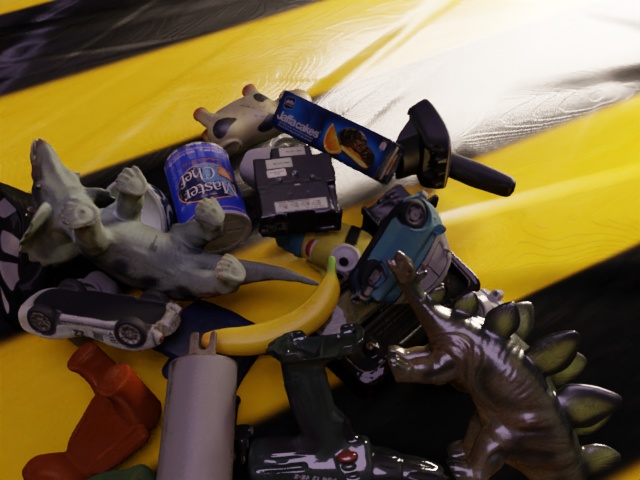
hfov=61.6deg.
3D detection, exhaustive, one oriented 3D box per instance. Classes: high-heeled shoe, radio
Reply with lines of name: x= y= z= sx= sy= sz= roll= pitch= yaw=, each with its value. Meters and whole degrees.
high-heeled shoe: x=-0.460 y=0.014 z=0.809 sx=0.249 sy=0.086 sz=0.145 roll=33 pitch=95 yaw=37
radio: x=0.098 y=0.097 z=0.732 sx=0.229 sy=0.073 sz=0.131 roll=-37 pitch=65 yaw=-18

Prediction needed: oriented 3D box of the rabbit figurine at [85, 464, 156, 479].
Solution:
rabbit figurine: x=-0.210 y=0.333 z=0.568 sx=0.121 sy=0.170 sz=0.159 roll=1 pitch=22 yaw=36

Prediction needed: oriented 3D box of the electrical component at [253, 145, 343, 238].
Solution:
electrical component: x=-0.034 y=-0.072 z=0.753 sx=0.115 sy=0.058 sz=0.134 roll=-4 pitch=56 yaw=-8

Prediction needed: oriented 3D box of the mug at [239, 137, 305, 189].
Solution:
mug: x=-0.069 y=-0.119 z=0.859 sx=0.107 sy=0.080 sz=0.109 roll=11 pitch=73 yaw=15

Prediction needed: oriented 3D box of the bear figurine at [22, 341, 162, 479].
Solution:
bear figurine: x=-0.287 y=0.239 z=0.627 sx=0.120 sy=0.131 sz=0.196 roll=17 pitch=52 yaw=43

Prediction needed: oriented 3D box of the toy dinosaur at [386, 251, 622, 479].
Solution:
toy dinosaur: x=0.227 y=0.198 z=0.604 sx=0.198 sy=0.105 sz=0.471 roll=-34 pitch=95 yaw=9

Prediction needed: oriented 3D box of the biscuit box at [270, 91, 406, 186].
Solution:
biscuit box: x=0.023 y=-0.154 z=0.799 sx=0.203 sy=0.059 sz=0.062 roll=31 pitch=100 yaw=26

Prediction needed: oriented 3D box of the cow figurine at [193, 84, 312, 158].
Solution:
cow figurine: x=-0.098 y=-0.201 z=0.907 sx=0.195 sy=0.085 sz=0.127 roll=-29 pitch=57 yaw=-18

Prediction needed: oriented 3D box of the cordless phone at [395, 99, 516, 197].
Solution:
cordless phone: x=0.212 y=-0.123 z=0.818 sx=0.184 sy=0.146 sz=0.089 roll=23 pitch=70 yaw=17

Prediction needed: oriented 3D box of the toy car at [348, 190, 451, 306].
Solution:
toy car: x=0.111 y=0.024 z=0.678 sx=0.103 sy=0.109 sz=0.161 roll=32 pitch=72 yaw=-1

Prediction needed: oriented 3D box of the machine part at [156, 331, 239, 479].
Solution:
machine part: x=-0.127 y=0.210 z=0.562 sx=0.079 sy=0.079 sz=0.243 roll=-2 pitch=58 yaw=-1

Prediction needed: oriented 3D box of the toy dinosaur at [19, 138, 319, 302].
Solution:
toy dinosaur: x=-0.218 y=0.016 z=0.710 sx=0.405 sy=0.192 sz=0.131 roll=30 pitch=57 yaw=-15

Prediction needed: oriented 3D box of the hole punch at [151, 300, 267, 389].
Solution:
hole punch: x=-0.145 y=0.137 z=0.706 sx=0.142 sy=0.092 sz=0.116 roll=21 pitch=58 yaw=17

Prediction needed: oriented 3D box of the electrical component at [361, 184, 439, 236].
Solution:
electrical component: x=0.120 y=-0.044 z=0.816 sx=0.119 sy=0.074 sz=0.048 roll=-34 pitch=65 yaw=-13

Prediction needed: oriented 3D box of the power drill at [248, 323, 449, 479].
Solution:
power drill: x=0.026 y=0.204 z=0.623 sx=0.232 sy=0.207 sz=0.086 roll=-6 pitch=16 yaw=5

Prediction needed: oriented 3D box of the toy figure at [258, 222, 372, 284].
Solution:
toy figure: x=-0.001 y=-0.005 z=0.792 sx=0.180 sy=0.082 sz=0.089 roll=29 pitch=61 yaw=20

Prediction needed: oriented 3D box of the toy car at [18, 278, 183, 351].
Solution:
toy car: x=-0.270 y=0.094 z=0.664 sx=0.202 sy=0.056 sz=0.073 roll=6 pitch=29 yaw=9

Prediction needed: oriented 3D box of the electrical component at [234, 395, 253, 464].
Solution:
electrical component: x=-0.110 y=0.234 z=0.642 sx=0.045 sy=0.102 sz=0.078 roll=10 pitch=86 yaw=8
